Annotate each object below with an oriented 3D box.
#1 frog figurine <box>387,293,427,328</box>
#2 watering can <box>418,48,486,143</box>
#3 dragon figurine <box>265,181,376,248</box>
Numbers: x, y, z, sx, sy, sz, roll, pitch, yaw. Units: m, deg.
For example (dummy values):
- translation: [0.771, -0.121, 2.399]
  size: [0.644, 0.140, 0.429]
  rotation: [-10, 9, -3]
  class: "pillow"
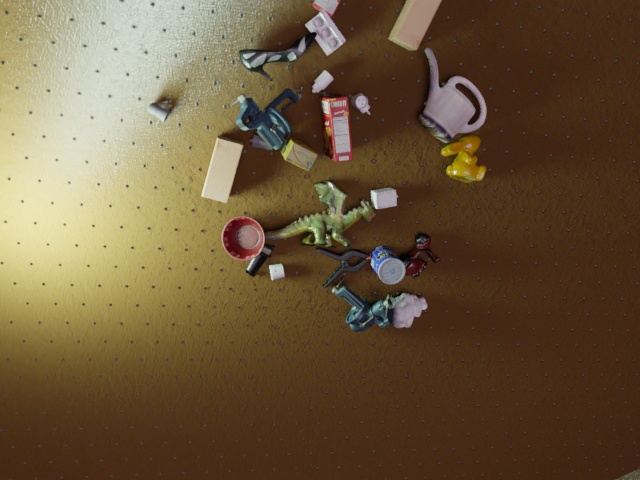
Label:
- translation: [0.343, 0.275, 2.017]
  size: [0.159, 0.122, 0.138]
  rotation: [-1, 88, 2]
  class: "frog figurine"
- translation: [0.435, -0.490, 1.819]
  size: [0.345, 0.105, 0.223]
  rotation: [37, 98, -19]
  class: "watering can"
- translation: [0.006, -0.095, 1.879]
  size: [0.410, 0.122, 0.243]
  rotation: [7, 87, -9]
  class: "dragon figurine"
